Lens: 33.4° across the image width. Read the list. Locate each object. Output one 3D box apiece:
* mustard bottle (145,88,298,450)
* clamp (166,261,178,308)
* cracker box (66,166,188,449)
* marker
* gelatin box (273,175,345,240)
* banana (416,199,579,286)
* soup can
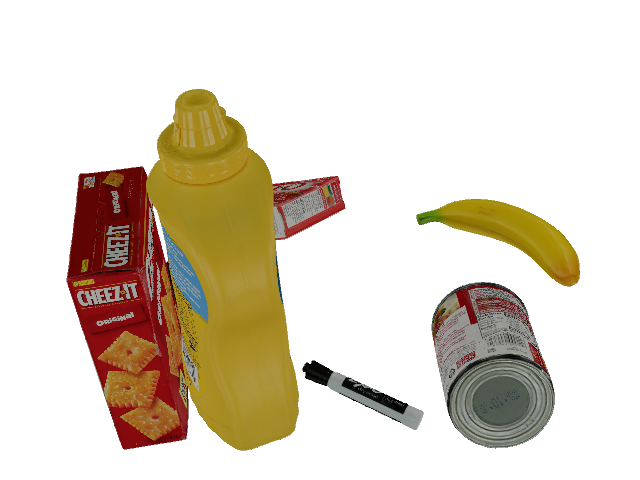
[{"bbox_3d":[-0.050,0.010,0.532,0.058,0.192,0.096,-16,42,-12],"label":"mustard bottle"},{"bbox_3d":[-0.146,0.039,1.220,0.120,0.039,0.171,-2,32,26],"label":"clamp"},{"bbox_3d":[-0.176,0.063,1.008,0.072,0.214,0.164,-9,38,-2],"label":"cracker box"},{"bbox_3d":[0.038,0.143,0.998,0.121,0.020,0.020,24,6,15],"label":"marker"},{"bbox_3d":[-0.038,-0.023,0.816,0.089,0.030,0.073,-4,16,42],"label":"gelatin box"},{"bbox_3d":[0.185,-0.004,1.037,0.069,0.037,0.198,-39,38,-24],"label":"banana"},{"bbox_3d":[0.111,0.079,0.696,0.068,0.068,0.102,0,24,0],"label":"soup can"}]
